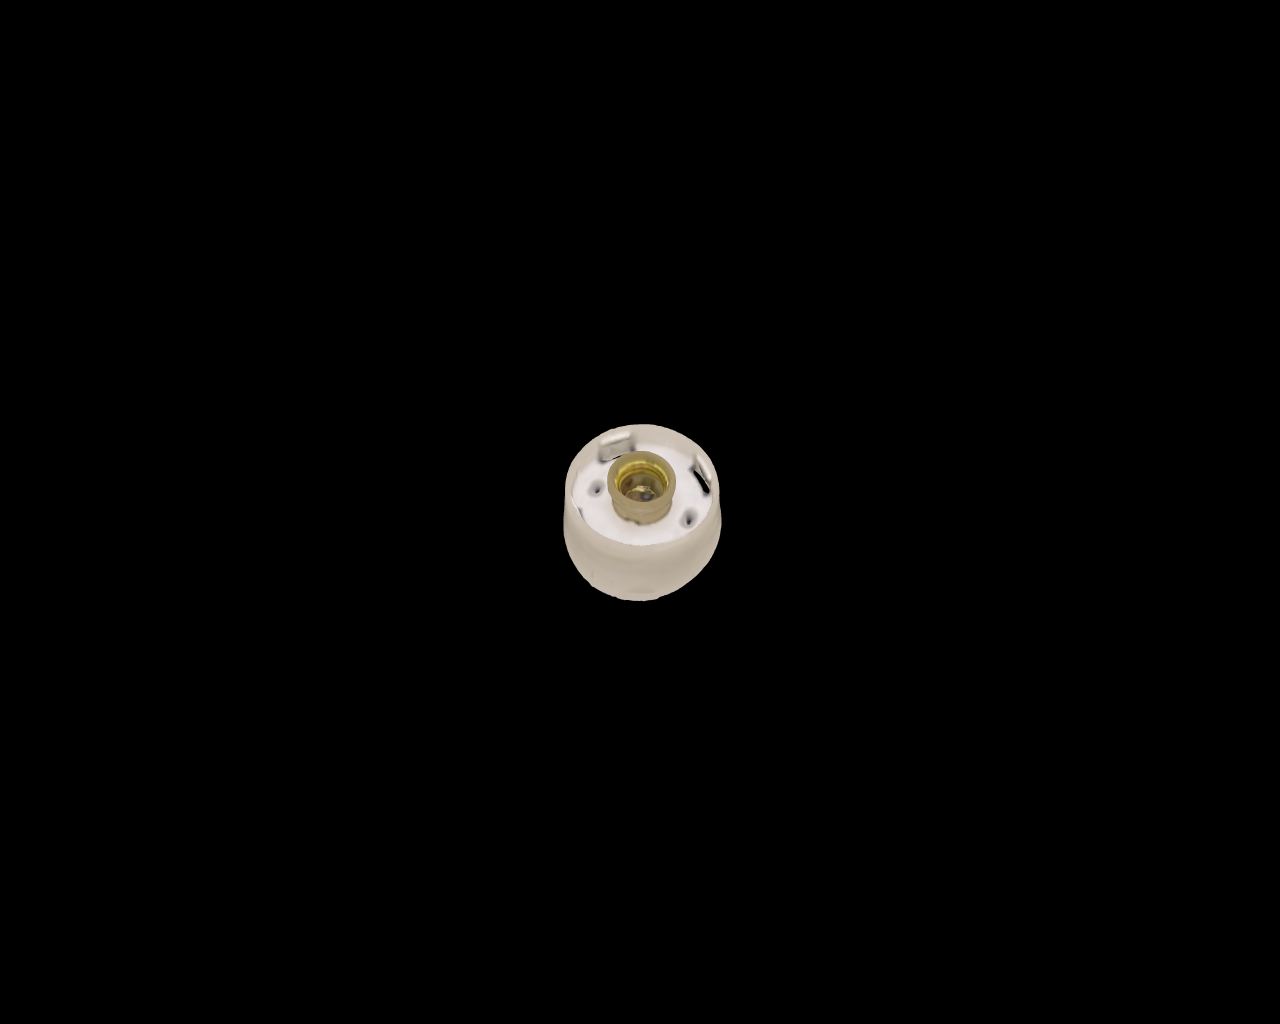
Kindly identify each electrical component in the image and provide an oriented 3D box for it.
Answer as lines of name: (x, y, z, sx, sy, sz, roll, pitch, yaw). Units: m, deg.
electrical component: (0.001, -0.003, 0.650, 0.099, 0.099, 0.064, 0, -34, 0)
